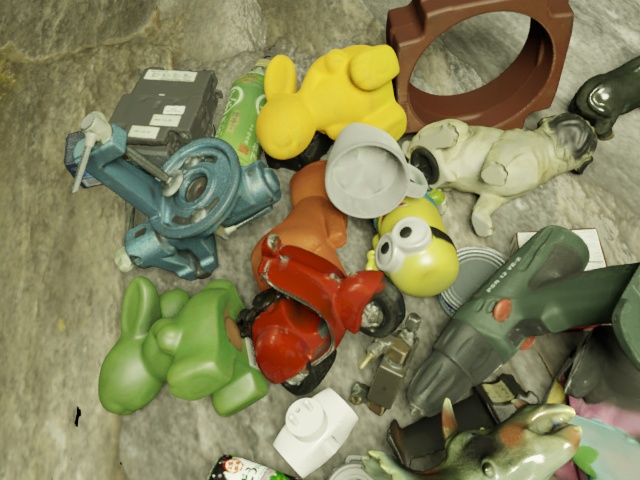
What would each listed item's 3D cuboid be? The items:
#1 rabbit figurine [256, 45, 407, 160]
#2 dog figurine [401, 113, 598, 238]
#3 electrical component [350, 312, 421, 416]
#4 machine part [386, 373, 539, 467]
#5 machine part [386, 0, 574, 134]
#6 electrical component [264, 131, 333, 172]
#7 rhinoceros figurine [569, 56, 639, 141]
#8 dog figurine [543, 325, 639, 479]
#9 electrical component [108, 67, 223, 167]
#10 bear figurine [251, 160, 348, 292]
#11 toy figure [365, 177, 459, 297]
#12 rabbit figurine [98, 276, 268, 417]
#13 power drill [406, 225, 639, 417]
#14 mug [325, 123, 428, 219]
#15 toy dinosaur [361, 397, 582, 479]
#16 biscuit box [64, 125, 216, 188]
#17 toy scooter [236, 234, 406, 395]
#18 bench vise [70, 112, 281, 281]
[{"bbox_3d":[-0.007,-0.164,0.638,0.173,0.121,0.163,-35,52,-13],"label":"rabbit figurine"},{"bbox_3d":[0.218,-0.112,0.658,0.190,0.121,0.172,-31,62,-27],"label":"dog figurine"},{"bbox_3d":[0.063,0.125,0.530,0.045,0.102,0.078,22,42,13],"label":"electrical component"},{"bbox_3d":[0.131,0.169,0.509,0.139,0.084,0.039,-26,95,2],"label":"machine part"},{"bbox_3d":[0.184,-0.219,0.654,0.201,0.201,0.087,-9,54,3],"label":"machine part"},{"bbox_3d":[-0.021,-0.148,0.733,0.075,0.047,0.119,13,61,15],"label":"electrical component"},{"bbox_3d":[0.403,-0.207,0.668,0.190,0.112,0.073,-30,57,-1],"label":"rhinoceros figurine"},{"bbox_3d":[0.286,0.199,0.446,0.219,0.108,0.191,36,67,21],"label":"dog figurine"},{"bbox_3d":[-0.198,-0.155,0.688,0.115,0.058,0.134,7,62,14],"label":"electrical component"},{"bbox_3d":[-0.002,-0.005,0.620,0.120,0.131,0.196,-13,27,26],"label":"bear figurine"},{"bbox_3d":[0.102,-0.015,0.596,0.089,0.082,0.180,19,31,-12],"label":"toy figure"},{"bbox_3d":[-0.163,0.114,0.559,0.170,0.121,0.159,-23,64,12],"label":"rabbit figurine"},{"bbox_3d":[0.195,0.074,0.454,0.086,0.207,0.232,48,68,-5],"label":"power drill"},{"bbox_3d":[0.058,-0.081,0.565,0.110,0.080,0.107,9,31,-8],"label":"mug"},{"bbox_3d":[0.086,0.308,0.379,0.131,0.192,0.404,7,96,-8],"label":"toy dinosaur"},{"bbox_3d":[-0.248,-0.130,0.749,0.203,0.059,0.063,-12,59,1],"label":"biscuit box"},{"bbox_3d":[-0.021,0.065,0.504,0.135,0.184,0.075,39,37,-9],"label":"toy scooter"},{"bbox_3d":[-0.171,-0.047,0.572,0.224,0.240,0.129,-16,59,22],"label":"bench vise"}]
